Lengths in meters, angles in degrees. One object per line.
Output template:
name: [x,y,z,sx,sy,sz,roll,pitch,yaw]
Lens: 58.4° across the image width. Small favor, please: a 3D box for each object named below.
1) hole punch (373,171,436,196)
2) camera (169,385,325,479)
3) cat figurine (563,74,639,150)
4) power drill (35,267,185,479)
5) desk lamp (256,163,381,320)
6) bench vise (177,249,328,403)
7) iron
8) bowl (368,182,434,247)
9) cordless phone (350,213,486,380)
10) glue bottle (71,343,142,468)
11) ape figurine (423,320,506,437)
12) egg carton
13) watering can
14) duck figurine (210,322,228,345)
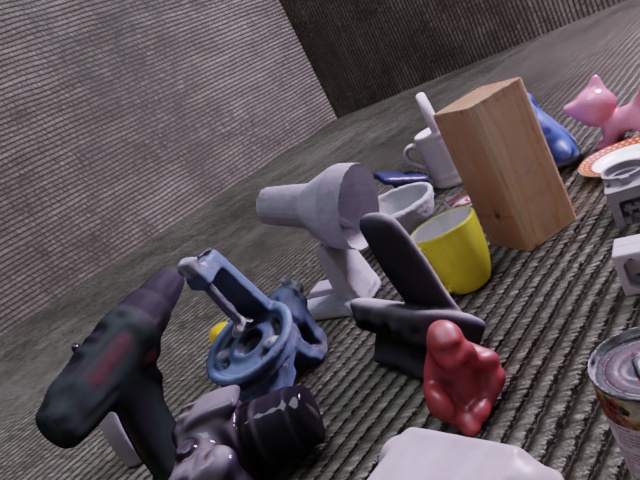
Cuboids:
hole punch: [0.171,-0.115,1.175,0.101,0.091,0.108,-28,15,-1]
camera: [-0.071,0.197,0.561,0.136,0.101,0.143,-26,15,8]
cat figurine: [0.466,-0.209,0.917,0.067,0.118,0.127,-38,18,-32]
power drill: [-0.191,0.170,0.652,0.075,0.209,0.230,-16,19,37]
desk lamp: [0.008,0.003,0.840,0.202,0.214,0.118,-16,20,38]
bench vise: [-0.090,0.093,0.703,0.121,0.220,0.207,-25,16,11]
iron: [0.373,-0.202,1.010,0.118,0.141,0.259,-20,17,26]
bowl: [0.132,-0.031,1.000,0.167,0.075,0.167,-26,15,8]
cordless phone: [0.081,0.048,0.621,0.094,0.185,0.147,-36,17,-28]
glue bottle: [-0.271,0.206,0.743,0.037,0.173,0.078,-26,16,9]
ape figurine: [0.121,0.114,0.513,0.078,0.092,0.076,-27,15,4]
egg carton: [0.085,0.186,0.384,0.149,0.069,0.107,-10,24,49]
watering can: [0.250,-0.213,1.160,0.173,0.194,0.101,-29,15,-2]
duck figurine: [-0.124,0.158,0.807,0.077,0.086,0.104,-29,15,-3]
